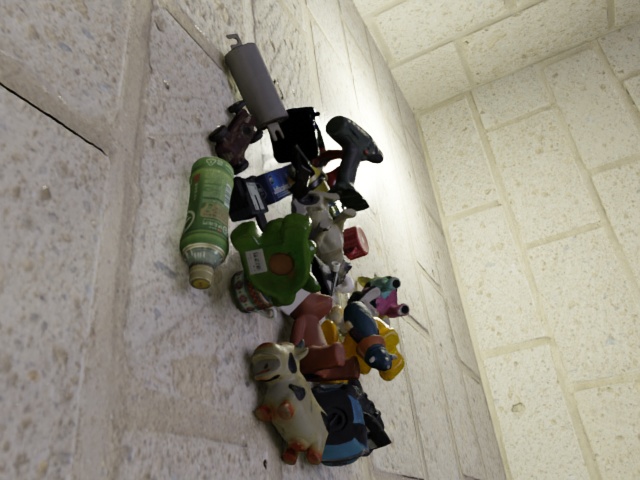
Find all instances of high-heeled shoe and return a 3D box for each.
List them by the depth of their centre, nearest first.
[{"bbox_3d":[-0.039,0.058,1.051,0.248,0.086,0.145,0,75,-71],"label":"high-heeled shoe"}]

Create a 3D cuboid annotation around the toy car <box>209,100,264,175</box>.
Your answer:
[{"bbox_3d":[-0.154,-0.204,1.039,0.089,0.053,0.202,57,25,-26],"label":"toy car"}]

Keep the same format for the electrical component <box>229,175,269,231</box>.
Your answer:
[{"bbox_3d":[-0.129,-0.056,0.973,0.119,0.048,0.075,70,21,-3],"label":"electrical component"}]

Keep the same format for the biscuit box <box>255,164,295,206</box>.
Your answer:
[{"bbox_3d":[-0.090,-0.112,1.102,0.062,0.059,0.203,68,21,-8],"label":"biscuit box"}]

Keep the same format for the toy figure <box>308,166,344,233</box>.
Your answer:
[{"bbox_3d":[-0.003,-0.089,1.274,0.089,0.082,0.180,-36,108,-71],"label":"toy figure"}]

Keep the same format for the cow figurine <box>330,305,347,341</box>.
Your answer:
[{"bbox_3d":[0.090,0.214,1.215,0.167,0.098,0.068,61,29,-25],"label":"cow figurine"}]

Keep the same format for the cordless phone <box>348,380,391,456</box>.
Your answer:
[{"bbox_3d":[0.073,0.337,1.121,0.146,0.089,0.184,56,14,-32],"label":"cordless phone"}]

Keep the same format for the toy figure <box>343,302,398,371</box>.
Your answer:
[{"bbox_3d":[0.089,0.181,0.984,0.057,0.064,0.155,80,-11,-45],"label":"toy figure"}]

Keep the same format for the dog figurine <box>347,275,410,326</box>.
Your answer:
[{"bbox_3d":[0.129,0.152,1.376,0.108,0.191,0.219,65,-13,-7],"label":"dog figurine"}]

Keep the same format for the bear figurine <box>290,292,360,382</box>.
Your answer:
[{"bbox_3d":[-0.002,0.158,0.997,0.120,0.132,0.196,53,32,-50],"label":"bear figurine"}]

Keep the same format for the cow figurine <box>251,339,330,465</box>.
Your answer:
[{"bbox_3d":[-0.046,0.247,0.864,0.194,0.085,0.127,62,28,-15],"label":"cow figurine"}]

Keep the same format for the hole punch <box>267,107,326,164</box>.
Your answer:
[{"bbox_3d":[-0.052,-0.243,1.225,0.092,0.142,0.115,-53,135,-64],"label":"hole punch"}]

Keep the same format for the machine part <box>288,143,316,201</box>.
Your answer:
[{"bbox_3d":[-0.040,-0.139,1.116,0.139,0.039,0.084,-86,154,-51],"label":"machine part"}]

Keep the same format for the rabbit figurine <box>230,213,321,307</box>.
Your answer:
[{"bbox_3d":[-0.053,0.022,0.855,0.170,0.121,0.159,-91,160,-73],"label":"rabbit figurine"}]

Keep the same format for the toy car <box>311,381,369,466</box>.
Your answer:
[{"bbox_3d":[0.027,0.340,0.964,0.162,0.109,0.102,-100,-176,-54],"label":"toy car"}]

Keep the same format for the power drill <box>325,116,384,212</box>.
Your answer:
[{"bbox_3d":[0.089,-0.174,1.283,0.231,0.086,0.207,37,60,-49],"label":"power drill"}]

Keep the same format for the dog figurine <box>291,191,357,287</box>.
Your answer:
[{"bbox_3d":[-0.004,-0.001,1.216,0.172,0.121,0.190,49,-34,41],"label":"dog figurine"}]

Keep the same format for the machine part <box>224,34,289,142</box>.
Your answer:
[{"bbox_3d":[-0.134,-0.324,1.143,0.243,0.079,0.079,66,21,-2],"label":"machine part"}]

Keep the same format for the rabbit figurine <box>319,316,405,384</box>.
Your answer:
[{"bbox_3d":[0.059,0.225,1.073,0.163,0.173,0.121,39,-23,40],"label":"rabbit figurine"}]

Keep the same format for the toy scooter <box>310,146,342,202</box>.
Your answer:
[{"bbox_3d":[0.034,-0.177,1.367,0.075,0.135,0.184,27,48,-64],"label":"toy scooter"}]
